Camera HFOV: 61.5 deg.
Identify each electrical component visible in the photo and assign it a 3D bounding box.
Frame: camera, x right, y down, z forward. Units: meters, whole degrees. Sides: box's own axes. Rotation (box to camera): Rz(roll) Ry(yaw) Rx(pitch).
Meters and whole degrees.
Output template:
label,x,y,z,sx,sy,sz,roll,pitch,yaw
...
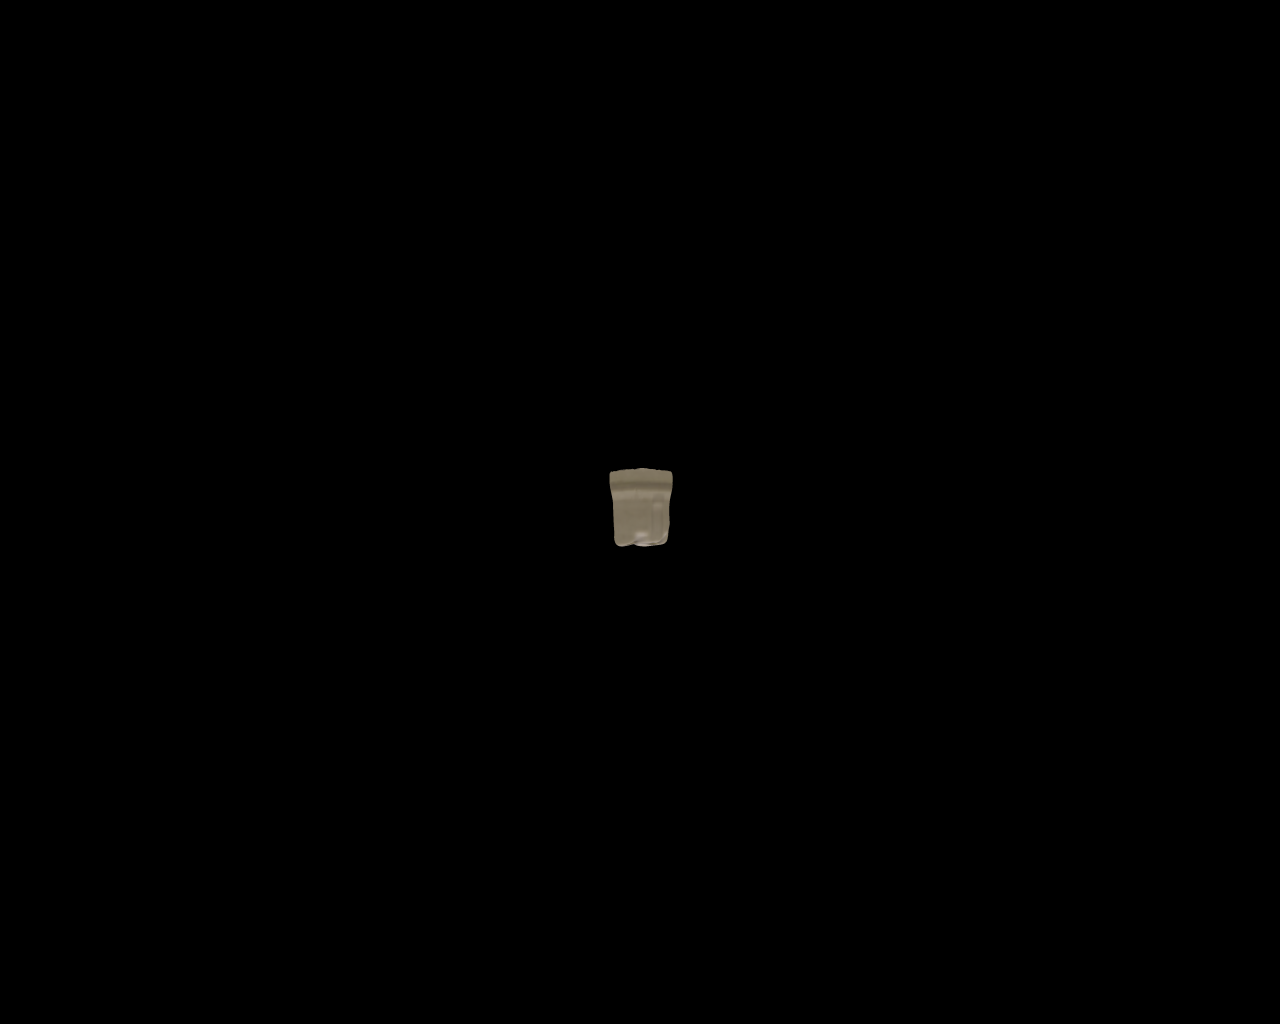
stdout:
label,x,y,z,sx,sy,sz,roll,pitch,yaw
electrical component,0.001,-0.003,0.650,0.040,0.046,0.040,0,-2,0
